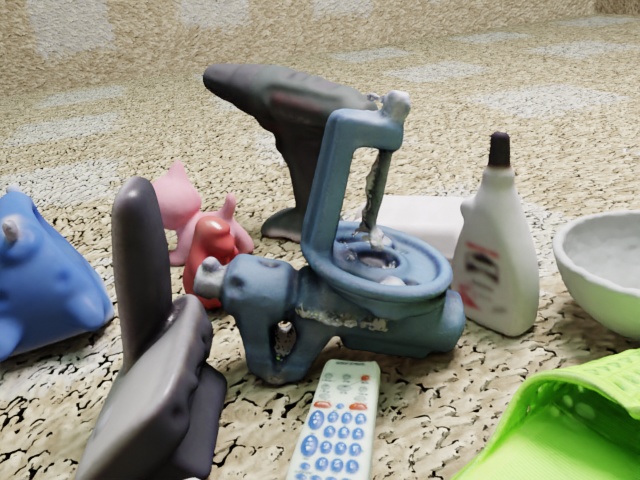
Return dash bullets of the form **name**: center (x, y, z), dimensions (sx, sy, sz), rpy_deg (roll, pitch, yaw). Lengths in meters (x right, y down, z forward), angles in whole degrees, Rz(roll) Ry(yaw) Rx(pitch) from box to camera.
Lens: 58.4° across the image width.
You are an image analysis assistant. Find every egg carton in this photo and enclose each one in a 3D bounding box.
- **egg carton**: center (0.100, -0.001, 0.601), dimensions (0.150, 0.069, 0.107), rpy_deg (2, 26, 16)

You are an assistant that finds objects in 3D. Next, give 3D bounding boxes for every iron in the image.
- **iron**: center (-0.295, 0.011, 0.580), dimensions (0.119, 0.141, 0.257), rpy_deg (-18, 28, -23)

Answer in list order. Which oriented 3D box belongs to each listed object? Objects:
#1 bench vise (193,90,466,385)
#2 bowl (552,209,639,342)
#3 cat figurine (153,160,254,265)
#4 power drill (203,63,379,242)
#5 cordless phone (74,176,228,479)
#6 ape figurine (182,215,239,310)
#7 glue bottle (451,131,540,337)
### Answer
- **bench vise**: center (0.008, 0.006, 0.430), dimensions (0.208, 0.220, 0.121), rpy_deg (-13, 26, -15)
- **bowl**: center (0.279, 0.038, 0.473), dimensions (0.167, 0.075, 0.167), rpy_deg (-5, 25, 3)
- **cat figurine**: center (-0.149, -0.032, 0.666), dimensions (0.127, 0.118, 0.067), rpy_deg (4, 27, 20)
- **power drill**: center (-0.036, -0.107, 0.693), dimensions (0.228, 0.209, 0.076), rpy_deg (9, 29, 28)
- **cordless phone**: center (-0.125, 0.061, 0.385), dimensions (0.094, 0.185, 0.147), rpy_deg (-8, 25, -3)
- **ape figurine**: center (-0.104, 0.020, 0.576), dimensions (0.076, 0.092, 0.078), rpy_deg (3, 27, 19)
- **glue bottle**: center (0.147, -0.007, 0.481), dimensions (0.037, 0.173, 0.077), rpy_deg (-25, 31, -34)
